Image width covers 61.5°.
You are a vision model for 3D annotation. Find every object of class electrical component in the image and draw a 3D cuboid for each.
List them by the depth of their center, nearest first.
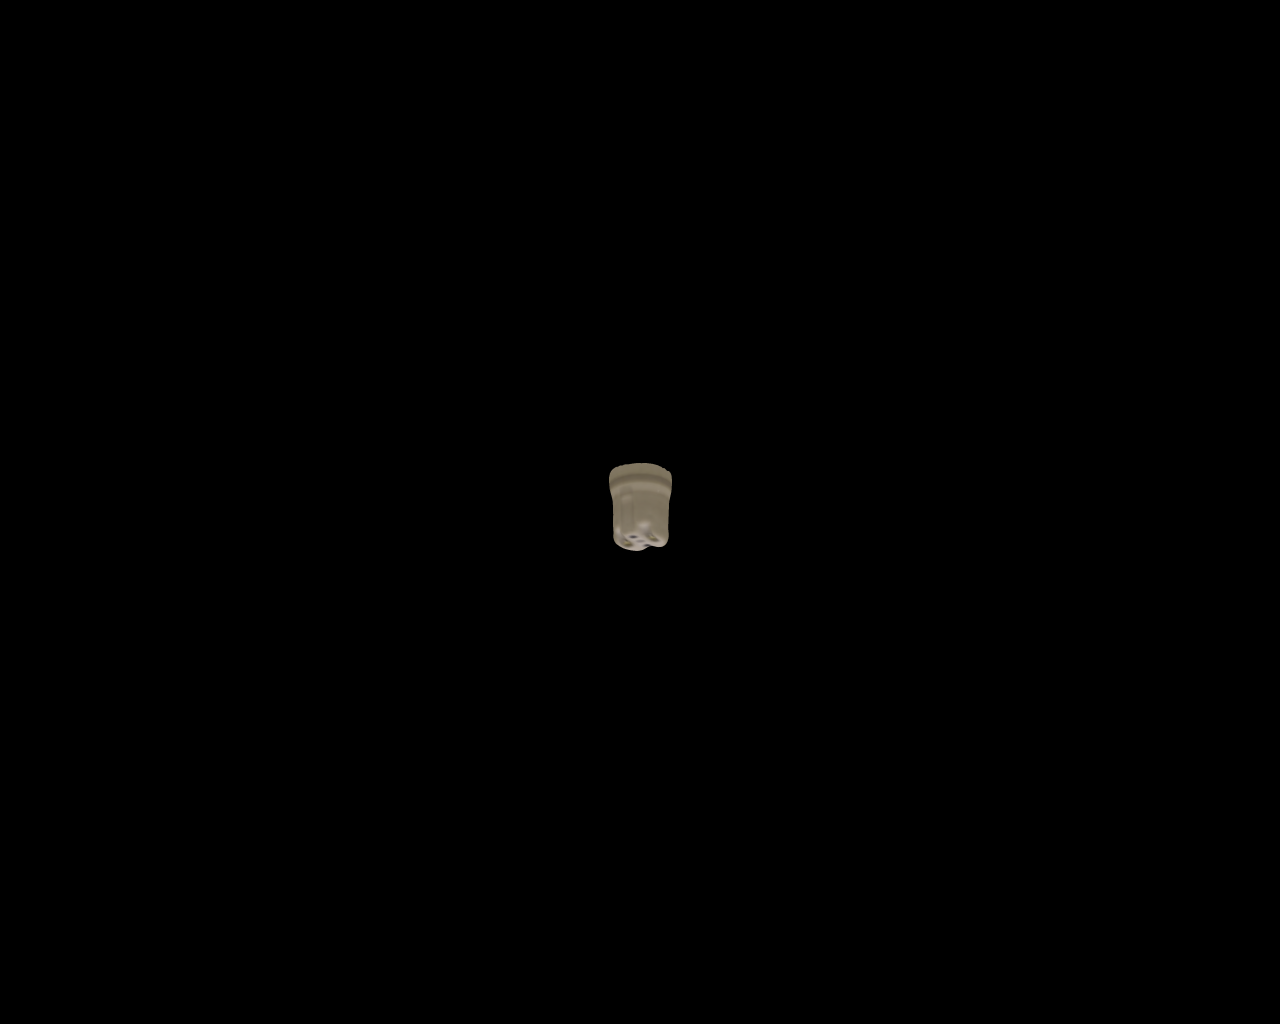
[{"bbox_3d":[0.001,-0.003,0.650,0.040,0.046,0.040,0,-21,0],"label":"electrical component"}]
